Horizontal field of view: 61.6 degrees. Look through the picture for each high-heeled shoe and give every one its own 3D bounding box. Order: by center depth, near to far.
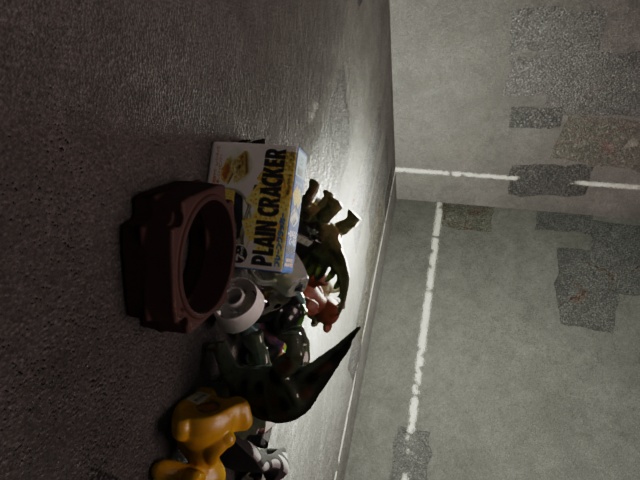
[{"bbox_3d":[-0.136,0.446,1.166,0.145,0.086,0.248,-68,141,-56],"label":"high-heeled shoe"}]

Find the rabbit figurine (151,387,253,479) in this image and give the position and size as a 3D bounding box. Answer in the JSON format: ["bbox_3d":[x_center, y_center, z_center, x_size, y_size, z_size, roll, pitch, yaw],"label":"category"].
[{"bbox_3d":[-0.191,0.356,0.892,0.162,0.122,0.173,-35,130,-66],"label":"rabbit figurine"}]

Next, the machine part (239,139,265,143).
[{"bbox_3d":[-0.137,-0.165,1.060,0.139,0.039,0.084,-8,112,-78],"label":"machine part"}]

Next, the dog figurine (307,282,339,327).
[{"bbox_3d":[-0.020,0.152,1.586,0.190,0.121,0.172,47,46,-54],"label":"dog figurine"}]

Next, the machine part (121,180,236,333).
[{"bbox_3d":[-0.197,0.021,0.793,0.201,0.087,0.201,-45,138,-68],"label":"machine part"}]

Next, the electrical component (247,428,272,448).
[{"bbox_3d":[-0.148,0.438,1.254,0.119,0.048,0.075,78,22,-56],"label":"electrical component"}]

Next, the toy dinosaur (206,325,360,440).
[{"bbox_3d":[-0.079,0.256,0.950,0.131,0.405,0.192,-13,89,-45],"label":"toy dinosaur"}]

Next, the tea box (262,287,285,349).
[{"bbox_3d":[-0.101,0.161,1.276,0.098,0.068,0.170,80,22,-47],"label":"tea box"}]

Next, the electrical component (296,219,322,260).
[{"bbox_3d":[-0.083,0.006,1.139,0.114,0.134,0.058,30,33,-38],"label":"electrical component"}]

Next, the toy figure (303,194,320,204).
[{"bbox_3d":[-0.017,-0.065,1.498,0.180,0.082,0.089,64,33,-69],"label":"toy figure"}]

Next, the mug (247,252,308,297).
[{"bbox_3d":[-0.079,0.060,1.043,0.109,0.107,0.080,-14,137,-40],"label":"mug"}]

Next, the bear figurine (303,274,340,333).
[{"bbox_3d":[0.006,0.178,1.484,0.195,0.132,0.120,40,64,-32],"label":"bear figurine"}]

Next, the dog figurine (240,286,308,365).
[{"bbox_3d":[-0.093,0.205,1.127,0.108,0.192,0.219,-75,149,-54],"label":"dog figurine"}]

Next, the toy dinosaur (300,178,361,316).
[{"bbox_3d":[-0.003,-0.004,1.227,0.198,0.105,0.472,-53,-152,9],"label":"toy dinosaur"}]

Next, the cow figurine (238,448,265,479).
[{"bbox_3d":[-0.144,0.540,1.281,0.167,0.068,0.098,-28,117,-74],"label":"cow figurine"}]
